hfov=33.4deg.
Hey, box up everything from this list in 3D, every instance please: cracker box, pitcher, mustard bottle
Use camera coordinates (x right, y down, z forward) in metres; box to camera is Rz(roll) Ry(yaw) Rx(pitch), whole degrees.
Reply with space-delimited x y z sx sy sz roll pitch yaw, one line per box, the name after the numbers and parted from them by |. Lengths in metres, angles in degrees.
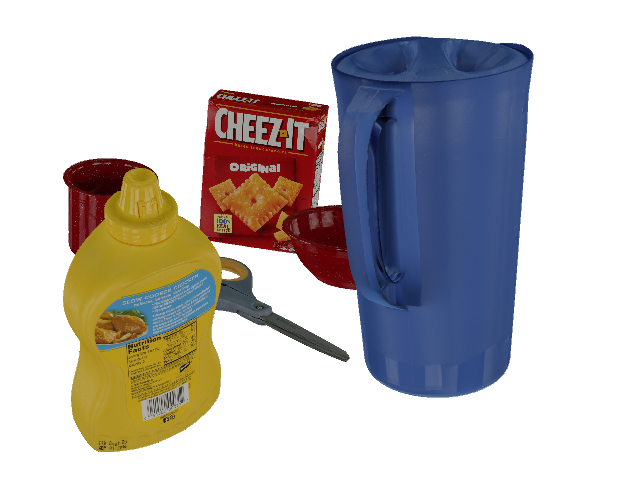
-0.084 -0.096 1.531 0.164 0.214 0.072 9 22 7 | cracker box
0.074 -0.013 0.742 0.149 0.243 0.145 -8 23 -11 | pitcher
-0.106 0.039 0.642 0.096 0.192 0.058 -19 45 -28 | mustard bottle

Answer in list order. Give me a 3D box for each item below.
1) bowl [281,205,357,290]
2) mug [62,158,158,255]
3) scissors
0.040 0.010 1.098 0.162 0.055 0.162 2 17 -1 | bowl
-0.211 -0.033 1.083 0.093 0.081 0.117 6 27 -3 | mug
-0.048 0.052 0.900 0.202 0.016 0.096 16 26 22 | scissors
